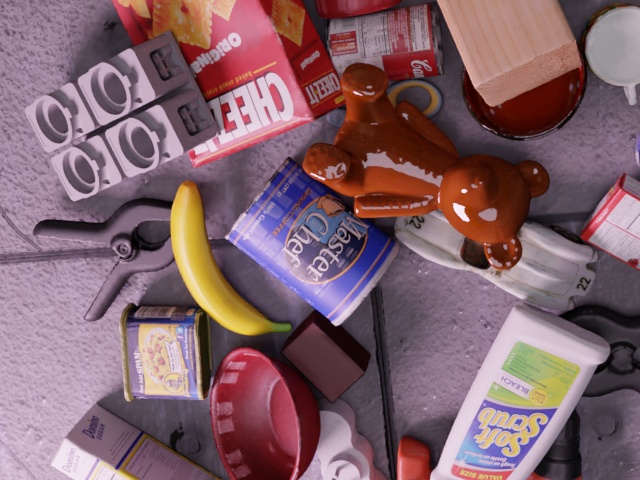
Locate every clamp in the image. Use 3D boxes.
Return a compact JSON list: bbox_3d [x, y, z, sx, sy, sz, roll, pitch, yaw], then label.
[{"bbox_3d":[0.303,0.102,1.051,0.210,0.036,0.164,9,105,10],"label":"clamp"},{"bbox_3d":[-0.202,0.015,1.112,0.171,0.039,0.120,-15,113,11],"label":"clamp"}]

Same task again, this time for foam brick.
[{"bbox_3d":[0.006,0.118,1.097,0.078,0.053,0.051,45,107,-4],"label":"foam brick"}]

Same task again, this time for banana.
[{"bbox_3d":[-0.106,0.031,1.089,0.069,0.037,0.197,-33,114,1],"label":"banana"}]

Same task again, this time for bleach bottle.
[{"bbox_3d":[0.181,0.192,1.035,0.102,0.068,0.251,25,101,10],"label":"bleach bottle"}]

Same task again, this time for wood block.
[{"bbox_3d":[0.142,-0.233,0.923,0.090,0.090,0.206,-24,79,15],"label":"wood block"}]

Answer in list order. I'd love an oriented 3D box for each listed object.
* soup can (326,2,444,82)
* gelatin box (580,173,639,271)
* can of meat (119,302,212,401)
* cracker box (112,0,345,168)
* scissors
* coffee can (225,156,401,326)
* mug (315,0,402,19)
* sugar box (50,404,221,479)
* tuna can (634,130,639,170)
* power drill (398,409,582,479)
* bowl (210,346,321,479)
[{"bbox_3d":[0.061,-0.182,0.998,0.102,0.068,0.068,-6,104,11],"label":"soup can"},{"bbox_3d":[0.304,-0.012,1.010,0.089,0.030,0.073,29,135,1],"label":"gelatin box"},{"bbox_3d":[-0.161,0.118,1.123,0.084,0.057,0.102,0,105,8],"label":"can of meat"},{"bbox_3d":[-0.093,-0.191,0.989,0.164,0.072,0.213,-17,103,40],"label":"cracker box"},{"bbox_3d":[0.032,-0.135,1.043,0.202,0.016,0.096,25,105,3],"label":"scissors"},{"bbox_3d":[-0.007,0.001,1.041,0.140,0.102,0.103,38,108,-2],"label":"coffee can"},{"bbox_3d":[0.021,-0.251,0.982,0.117,0.093,0.081,4,113,39],"label":"mug"},{"bbox_3d":[-0.191,0.253,1.146,0.176,0.093,0.048,29,107,1],"label":"sugar box"},{"bbox_3d":[0.340,-0.083,0.996,0.086,0.033,0.086,3,106,9],"label":"tuna can"},{"bbox_3d":[0.174,0.249,1.103,0.188,0.057,0.184,3,102,10],"label":"power drill"},{"bbox_3d":[-0.048,0.186,1.099,0.162,0.055,0.162,10,102,51],"label":"bowl"}]
